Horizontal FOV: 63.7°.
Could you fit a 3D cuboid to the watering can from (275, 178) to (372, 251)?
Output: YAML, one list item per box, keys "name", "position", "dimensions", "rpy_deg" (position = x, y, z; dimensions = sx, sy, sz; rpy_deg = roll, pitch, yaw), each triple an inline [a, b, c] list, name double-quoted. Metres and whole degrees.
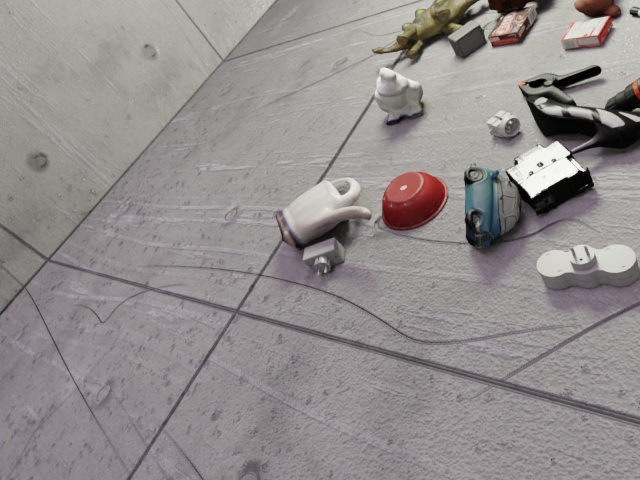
- name: "watering can"
  position: [0.004, -0.060, 1.199]
  dimensions: [0.224, 0.103, 0.352]
  rpy_deg: [-35, 18, 5]

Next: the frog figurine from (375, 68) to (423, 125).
- name: "frog figurine"
  position: [0.201, -0.403, 1.380]
  dimensions: [0.138, 0.124, 0.157]
  rpy_deg: [11, -33, 48]
